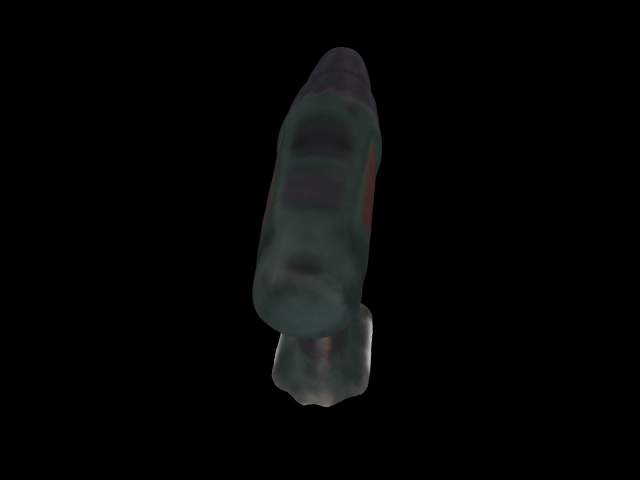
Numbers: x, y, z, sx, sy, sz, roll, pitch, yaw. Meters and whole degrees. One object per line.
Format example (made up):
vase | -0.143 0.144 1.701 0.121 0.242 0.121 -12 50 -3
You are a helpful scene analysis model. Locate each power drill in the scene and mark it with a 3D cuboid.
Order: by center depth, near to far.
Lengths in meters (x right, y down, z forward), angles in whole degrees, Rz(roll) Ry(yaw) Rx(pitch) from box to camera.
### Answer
power drill | 0.004 0.001 0.400 0.075 0.208 0.229 3 37 4
